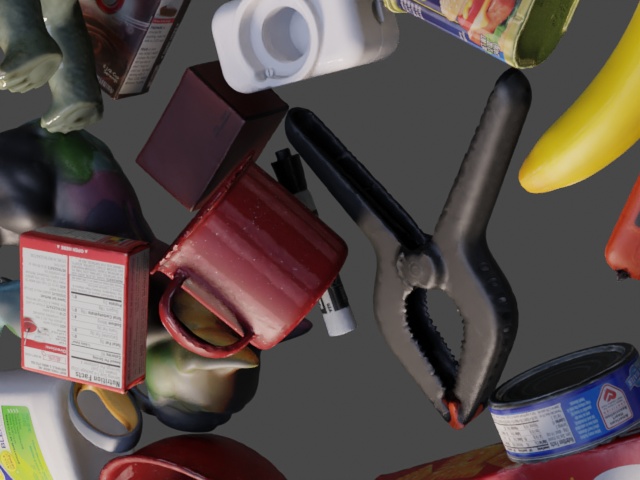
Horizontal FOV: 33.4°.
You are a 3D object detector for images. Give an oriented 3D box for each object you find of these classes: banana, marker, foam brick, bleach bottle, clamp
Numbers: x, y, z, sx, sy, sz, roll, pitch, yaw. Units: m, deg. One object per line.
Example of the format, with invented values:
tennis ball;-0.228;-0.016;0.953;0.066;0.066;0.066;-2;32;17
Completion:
banana;0.160;-0.102;0.534;0.070;0.037;0.198;43;123;48
marker;-0.004;0.001;0.668;0.020;0.020;0.121;-16;96;33
foam brick;-0.067;-0.066;0.667;0.053;0.051;0.078;43;121;12
bleach bottle;-0.262;0.156;0.841;0.251;0.068;0.102;-11;98;35
clamp;0.056;0.007;0.622;0.165;0.036;0.210;5;111;40

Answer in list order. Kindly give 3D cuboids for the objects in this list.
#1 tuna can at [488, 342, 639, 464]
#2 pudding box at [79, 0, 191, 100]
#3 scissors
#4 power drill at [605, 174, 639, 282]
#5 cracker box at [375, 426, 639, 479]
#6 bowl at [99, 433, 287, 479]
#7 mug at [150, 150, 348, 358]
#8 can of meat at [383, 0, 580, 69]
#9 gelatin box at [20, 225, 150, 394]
tuna can;0.134;0.086;0.571;0.086;0.086;0.034;-22;91;33
pudding box;-0.143;-0.160;0.691;0.113;0.039;0.090;39;119;15
scissors;-0.160;0.078;0.774;0.202;0.096;0.016;51;139;45
power drill;0.244;-0.007;0.496;0.188;0.057;0.185;30;117;20
cracker box;0.138;0.196;0.609;0.214;0.072;0.164;-24;91;33
bowl;-0.067;0.181;0.716;0.162;0.055;0.162;19;137;19
mug;-0.044;0.017;0.612;0.081;0.117;0.093;40;147;-7
can of meat;0.090;-0.147;0.538;0.084;0.057;0.102;35;119;29
gelatin box;-0.140;0.040;0.634;0.073;0.030;0.089;9;107;19
